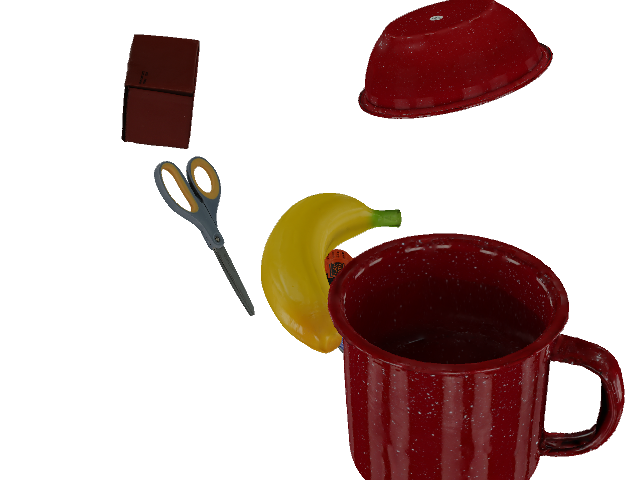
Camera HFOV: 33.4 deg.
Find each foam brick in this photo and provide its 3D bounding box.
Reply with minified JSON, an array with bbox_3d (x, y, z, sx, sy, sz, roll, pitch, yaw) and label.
[{"bbox_3d":[-0.123,-0.116,0.821,0.053,0.051,0.078,6,40,-6],"label":"foam brick"}]

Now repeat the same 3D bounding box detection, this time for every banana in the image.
[{"bbox_3d":[-0.001,0.008,0.643,0.070,0.037,0.197,4,24,14],"label":"banana"}]

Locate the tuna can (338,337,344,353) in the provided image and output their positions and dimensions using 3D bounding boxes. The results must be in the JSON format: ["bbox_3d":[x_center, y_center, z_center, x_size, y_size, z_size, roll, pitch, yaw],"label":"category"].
[{"bbox_3d":[0.058,0.082,1.022,0.086,0.034,0.086,-5,22,2],"label":"tuna can"}]

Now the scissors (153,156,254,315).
[{"bbox_3d":[-0.118,-0.016,1.244,0.016,0.201,0.096,-27,16,42],"label":"scissors"}]

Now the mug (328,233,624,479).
[{"bbox_3d":[0.062,0.057,0.431,0.117,0.081,0.093,7,34,17],"label":"mug"}]

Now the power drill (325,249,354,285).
[{"bbox_3d":[0.088,0.062,1.224,0.187,0.057,0.184,-2,28,-2],"label":"power drill"}]

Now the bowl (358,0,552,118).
[{"bbox_3d":[0.102,-0.156,0.864,0.162,0.055,0.162,-15,24,7],"label":"bowl"}]
